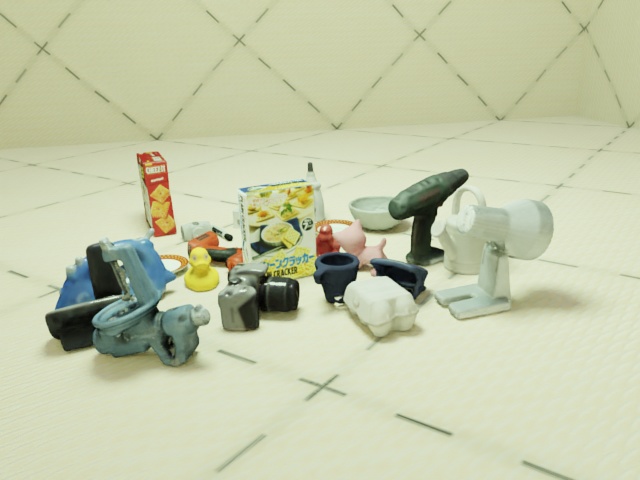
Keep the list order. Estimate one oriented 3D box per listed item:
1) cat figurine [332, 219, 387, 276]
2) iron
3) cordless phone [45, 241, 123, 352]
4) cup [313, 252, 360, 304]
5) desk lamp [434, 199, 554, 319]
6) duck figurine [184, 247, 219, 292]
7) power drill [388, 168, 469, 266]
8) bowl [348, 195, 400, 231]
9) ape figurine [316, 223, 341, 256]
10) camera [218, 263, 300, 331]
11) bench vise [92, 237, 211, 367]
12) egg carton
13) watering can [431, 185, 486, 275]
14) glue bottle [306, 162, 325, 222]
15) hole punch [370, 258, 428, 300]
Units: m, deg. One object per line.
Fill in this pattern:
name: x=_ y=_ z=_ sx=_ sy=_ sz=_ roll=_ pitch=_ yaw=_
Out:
cat figurine: x=0.096 y=0.013 z=1.320 sx=0.127 sy=0.118 sz=0.067 roll=7 pitch=22 yaw=24
iron: x=-0.432 y=0.071 z=1.172 sx=0.118 sy=0.141 sz=0.259 roll=16 pitch=26 yaw=40
cordless phone: x=-0.425 y=0.095 z=1.040 sx=0.148 sy=0.185 sz=0.093 roll=-14 pitch=23 yaw=-29
cup: x=0.028 y=0.086 z=1.157 sx=0.091 sy=0.095 sz=0.118 roll=13 pitch=24 yaw=35
desk lamp: x=0.339 y=0.027 z=1.116 sx=0.203 sy=0.214 sz=0.117 roll=-9 pitch=21 yaw=-18
duck figurine: x=-0.267 y=0.057 z=1.277 sx=0.078 sy=0.086 sz=0.104 roll=-8 pitch=21 yaw=-17
power drill: x=0.261 y=-0.053 z=1.354 sx=0.230 sy=0.208 sz=0.075 roll=-15 pitch=24 yaw=-32
bowl: x=0.163 y=-0.069 z=1.605 sx=0.167 sy=0.075 sz=0.167 roll=-2 pitch=20 yaw=1
ape figurine: x=0.013 y=0.005 z=1.387 sx=0.077 sy=0.092 sz=0.076 roll=6 pitch=21 yaw=21
camera: x=-0.114 y=0.103 z=1.116 sx=0.136 sy=0.101 sz=0.143 roll=2 pitch=20 yaw=10
bench vise: x=-0.291 y=0.097 z=0.971 sx=0.207 sy=0.220 sz=0.121 roll=-4 pitch=20 yaw=-6
egg carton: x=0.111 y=0.123 z=1.085 sx=0.107 sy=0.069 sz=0.150 roll=-10 pitch=21 yaw=-22
watering can: x=0.330 y=-0.026 z=1.294 sx=0.100 sy=0.194 sz=0.173 roll=13 pitch=25 yaw=36
glue bottle: x=-0.024 y=-0.143 z=1.681 sx=0.077 sy=0.173 sz=0.037 roll=13 pitch=25 yaw=36
hole punch: x=0.163 y=0.070 z=1.195 sx=0.108 sy=0.091 sz=0.101 roll=10 pitch=23 yaw=29
